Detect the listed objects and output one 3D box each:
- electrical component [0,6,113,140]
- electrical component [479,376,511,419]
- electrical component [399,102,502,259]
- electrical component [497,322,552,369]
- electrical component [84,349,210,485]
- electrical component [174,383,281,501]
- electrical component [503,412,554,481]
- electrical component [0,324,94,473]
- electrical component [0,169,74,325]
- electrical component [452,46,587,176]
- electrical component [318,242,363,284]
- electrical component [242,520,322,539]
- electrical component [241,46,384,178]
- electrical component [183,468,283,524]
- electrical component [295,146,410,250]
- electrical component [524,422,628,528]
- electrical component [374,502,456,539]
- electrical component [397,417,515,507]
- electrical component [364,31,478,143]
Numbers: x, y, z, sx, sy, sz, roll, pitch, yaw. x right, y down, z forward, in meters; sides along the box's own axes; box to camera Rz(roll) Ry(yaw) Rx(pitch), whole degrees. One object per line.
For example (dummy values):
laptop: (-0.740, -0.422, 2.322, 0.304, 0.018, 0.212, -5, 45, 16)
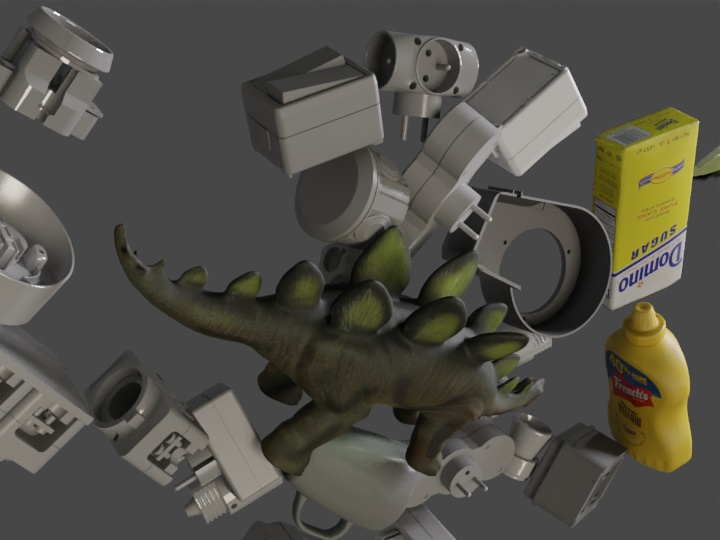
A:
electrical component: (-0.189, -0.124, 0.663, 0.078, 0.058, 0.057, 29, 101, -40)
electrical component: (0.119, 0.126, 1.027, 0.061, 0.035, 0.035, -21, 126, -19)
electrical component: (0.068, -0.054, 0.834, 0.138, 0.074, 0.052, -55, 168, 32)
electrical component: (0.142, 0.068, 1.002, 0.081, 0.043, 0.043, -25, 127, -20)
electrical component: (-0.161, 0.105, 0.792, 0.050, 0.089, 0.055, -44, 131, -4)
electrical component: (-0.118, 0.145, 0.849, 0.076, 0.047, 0.083, -31, 99, -16)
electrical component: (0.162, 0.177, 1.078, 0.045, 0.045, 0.055, 15, 107, -38)
electrical component: (-0.258, 0.060, 0.701, 0.062, 0.089, 0.150, -45, 131, -4)
electrical component: (-0.231, -0.015, 0.675, 0.099, 0.099, 0.064, 29, 104, -41)
electrical component: (0.126, -0.121, 0.869, 0.096, 0.062, 0.061, -42, 131, -6)
electrical component: (0.000, 0.000, 0.869, 0.062, 0.043, 0.043, 21, 103, -41)
electrical component: (-0.093, 0.308, 0.973, 0.089, 0.062, 0.150, 29, 98, -41)
electrical component: (-0.029, -0.118, 0.769, 0.096, 0.062, 0.061, -23, 126, -21)
electrical component: (-0.110, 0.181, 0.900, 0.081, 0.043, 0.043, -30, 129, -16)
electrical component: (-0.007, -0.056, 0.809, 0.051, 0.080, 0.080, 19, 104, -45)
electrical component: (0.221, 0.206, 1.098, 0.113, 0.057, 0.078, -2, 121, -64)
electrical component: (0.038, 0.262, 1.019, 0.076, 0.083, 0.047, -16, 124, -25)
electrical component: (0.091, 0.190, 1.018, 0.138, 0.074, 0.052, -13, 122, -27)
electrical component: (0.045, -0.136, 0.812, 0.077, 0.044, 0.079, 0, 101, -33)
